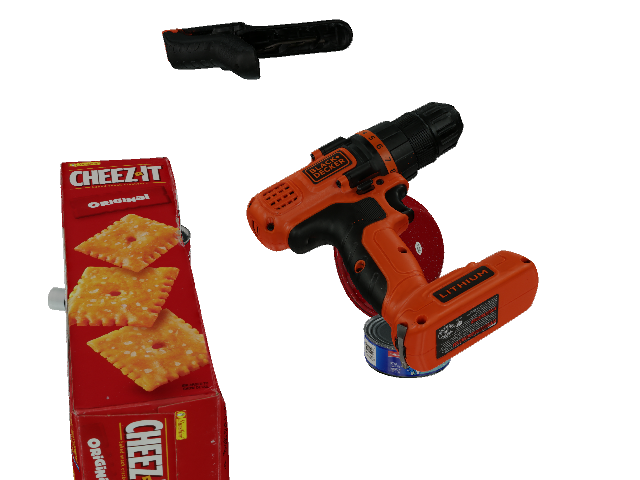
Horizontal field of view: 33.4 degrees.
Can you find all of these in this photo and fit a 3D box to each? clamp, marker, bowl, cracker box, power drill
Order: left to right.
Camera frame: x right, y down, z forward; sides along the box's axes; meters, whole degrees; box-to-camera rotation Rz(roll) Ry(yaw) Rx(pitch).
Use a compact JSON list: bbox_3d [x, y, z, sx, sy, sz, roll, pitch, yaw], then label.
[{"bbox_3d":[-0.166,0.054,0.881,0.121,0.020,0.020,6,1,14],"label":"marker"},{"bbox_3d":[-0.096,0.076,0.573,0.072,0.164,0.214,-5,34,-11],"label":"cracker box"},{"bbox_3d":[-0.060,-0.161,0.873,0.120,0.039,0.172,-16,23,-36],"label":"clamp"},{"bbox_3d":[0.091,0.011,1.221,0.161,0.162,0.055,0,-6,-43],"label":"bowl"},{"bbox_3d":[0.066,-0.010,0.755,0.184,0.057,0.188,-31,52,-14],"label":"power drill"}]

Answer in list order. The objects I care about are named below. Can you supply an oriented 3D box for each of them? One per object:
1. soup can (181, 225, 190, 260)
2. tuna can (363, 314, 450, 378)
[{"bbox_3d":[-0.169,0.040,1.116,0.068,0.102,0.068,2,25,-1],"label":"soup can"},{"bbox_3d":[0.085,0.100,1.036,0.086,0.034,0.086,-1,21,0],"label":"tuna can"}]
